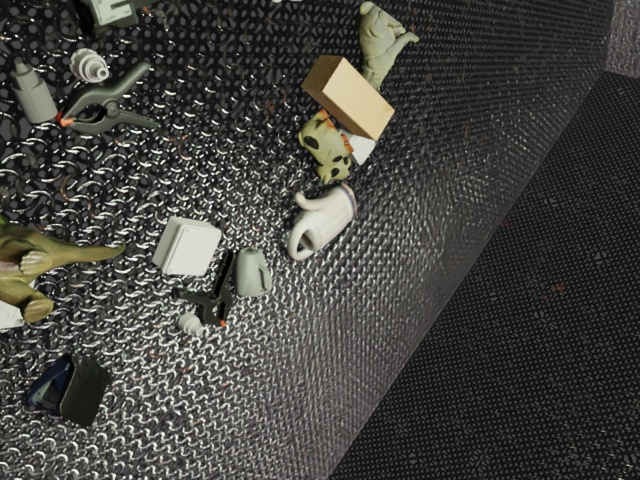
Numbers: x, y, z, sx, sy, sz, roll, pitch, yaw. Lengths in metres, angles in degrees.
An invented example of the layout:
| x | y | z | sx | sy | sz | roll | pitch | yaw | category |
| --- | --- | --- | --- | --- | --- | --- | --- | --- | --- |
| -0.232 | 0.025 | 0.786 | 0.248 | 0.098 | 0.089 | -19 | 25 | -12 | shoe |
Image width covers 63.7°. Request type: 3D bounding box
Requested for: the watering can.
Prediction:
| x | y | z | sx | sy | sz | roll | pitch | yaw | category |
| --- | --- | --- | --- | --- | --- | --- | --- | --- | --- |
| 0.004 | -0.066 | 1.320 | 0.227 | 0.105 | 0.340 | -42 | 162 | -23 | watering can |

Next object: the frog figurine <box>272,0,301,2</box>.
| x | y | z | sx | sy | sz | roll | pitch | yaw | category |
| --- | --- | --- | --- | --- | --- | --- | --- | --- | --- |
| -0.037 | -0.522 | 0.975 | 0.157 | 0.124 | 0.138 | -33 | 168 | 28 | frog figurine |
